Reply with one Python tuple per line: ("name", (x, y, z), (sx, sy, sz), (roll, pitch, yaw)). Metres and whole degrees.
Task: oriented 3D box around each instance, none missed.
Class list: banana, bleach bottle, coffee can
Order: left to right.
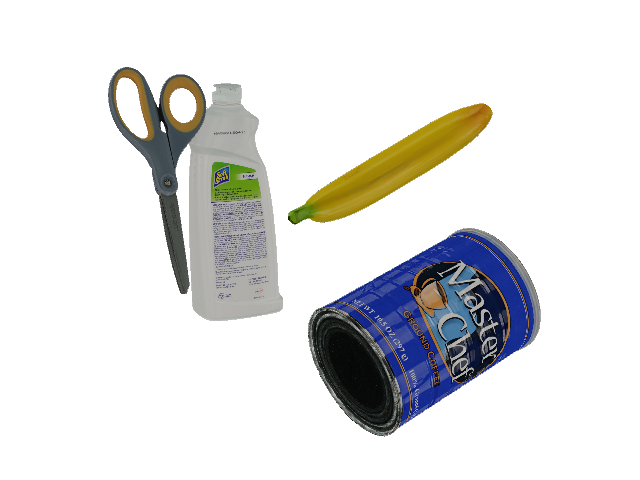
("bleach bottle", (-0.092, -0.043, 1.156), (0.102, 0.251, 0.068), (-7, 17, -27))
("banana", (0.065, -0.063, 0.945), (0.198, 0.037, 0.069), (-31, 7, 10))
("coffee can", (0.077, 0.065, 0.787), (0.140, 0.103, 0.103), (-27, 14, -28))

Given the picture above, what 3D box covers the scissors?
("scissors", (-0.121, -0.062, 0.934), (0.096, 0.202, 0.016), (-24, -1, -29))
